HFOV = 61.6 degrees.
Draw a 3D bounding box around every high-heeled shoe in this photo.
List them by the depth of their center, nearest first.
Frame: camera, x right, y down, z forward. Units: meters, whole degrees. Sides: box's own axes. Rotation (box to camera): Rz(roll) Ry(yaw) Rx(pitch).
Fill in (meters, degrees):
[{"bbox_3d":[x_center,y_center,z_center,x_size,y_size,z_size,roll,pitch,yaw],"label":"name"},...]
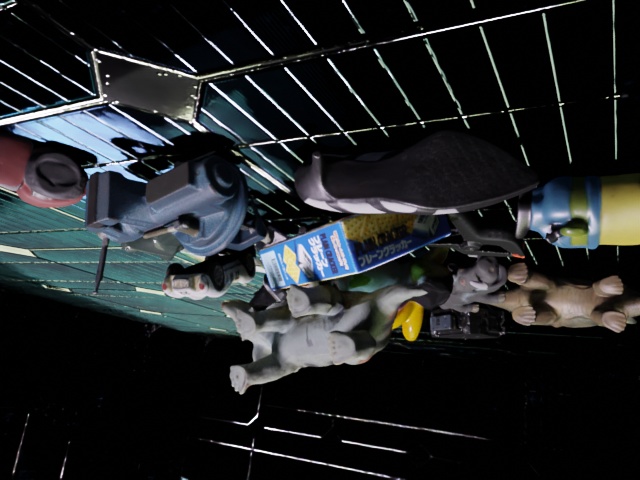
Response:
[{"bbox_3d":[0.091,-0.056,0.578,0.249,0.086,0.145,10,168,8],"label":"high-heeled shoe"}]

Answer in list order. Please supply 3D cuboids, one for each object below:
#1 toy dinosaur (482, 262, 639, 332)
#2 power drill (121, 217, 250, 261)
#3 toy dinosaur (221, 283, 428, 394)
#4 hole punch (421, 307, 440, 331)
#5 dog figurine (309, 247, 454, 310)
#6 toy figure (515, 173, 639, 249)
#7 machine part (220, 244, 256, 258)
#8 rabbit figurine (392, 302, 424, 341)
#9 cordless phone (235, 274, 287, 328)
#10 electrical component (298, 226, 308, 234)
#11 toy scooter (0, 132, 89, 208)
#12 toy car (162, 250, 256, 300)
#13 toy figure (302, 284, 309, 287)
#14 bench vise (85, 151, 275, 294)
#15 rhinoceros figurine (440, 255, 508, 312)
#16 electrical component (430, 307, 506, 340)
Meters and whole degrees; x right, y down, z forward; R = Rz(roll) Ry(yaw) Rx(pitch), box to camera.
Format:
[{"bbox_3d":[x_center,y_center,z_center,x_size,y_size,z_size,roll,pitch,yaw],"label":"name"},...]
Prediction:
[{"bbox_3d":[0.418,0.111,0.969,0.198,0.105,0.472,17,173,-44],"label":"toy dinosaur"},{"bbox_3d":[-0.239,-0.029,0.838,0.232,0.086,0.207,16,155,-37],"label":"power drill"},{"bbox_3d":[0.012,0.117,0.718,0.405,0.131,0.192,-15,173,38],"label":"toy dinosaur"},{"bbox_3d":[0.240,0.136,1.197,0.142,0.092,0.116,20,140,-30],"label":"hole punch"},{"bbox_3d":[0.107,0.061,0.877,0.219,0.108,0.192,-15,-154,-19],"label":"dog figurine"},{"bbox_3d":[0.300,-0.031,0.560,0.180,0.082,0.089,3,166,23],"label":"toy figure"},{"bbox_3d":[-0.175,0.016,1.024,0.084,0.039,0.139,26,158,-36],"label":"machine part"},{"bbox_3d":[0.149,0.105,1.031,0.121,0.162,0.173,31,136,-29],"label":"rabbit figurine"},{"bbox_3d":[-0.092,0.160,1.173,0.089,0.184,0.146,-22,114,47],"label":"cordless phone"},{"bbox_3d":[-0.002,-0.003,0.904,0.063,0.021,0.094,3,163,14],"label":"electrical component"},{"bbox_3d":[-0.398,-0.087,0.694,0.184,0.075,0.135,20,160,-27],"label":"toy scooter"},{"bbox_3d":[-0.155,0.051,0.787,0.074,0.056,0.201,-2,-174,15],"label":"toy car"},{"bbox_3d":[-0.040,0.066,1.088,0.064,0.058,0.154,26,164,-5],"label":"toy figure"},{"bbox_3d":[-0.158,-0.024,0.675,0.224,0.129,0.240,-31,151,26],"label":"bench vise"},{"bbox_3d":[0.267,0.073,0.951,0.112,0.073,0.190,10,158,-8],"label":"rhinoceros figurine"},{"bbox_3d":[0.295,0.172,1.106,0.134,0.058,0.115,9,161,-28],"label":"electrical component"}]
